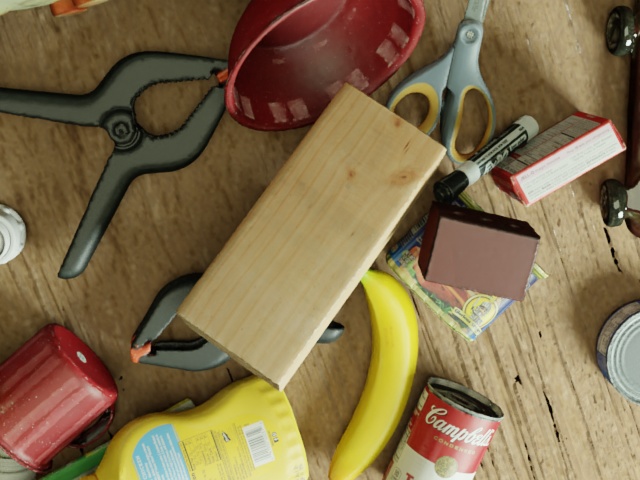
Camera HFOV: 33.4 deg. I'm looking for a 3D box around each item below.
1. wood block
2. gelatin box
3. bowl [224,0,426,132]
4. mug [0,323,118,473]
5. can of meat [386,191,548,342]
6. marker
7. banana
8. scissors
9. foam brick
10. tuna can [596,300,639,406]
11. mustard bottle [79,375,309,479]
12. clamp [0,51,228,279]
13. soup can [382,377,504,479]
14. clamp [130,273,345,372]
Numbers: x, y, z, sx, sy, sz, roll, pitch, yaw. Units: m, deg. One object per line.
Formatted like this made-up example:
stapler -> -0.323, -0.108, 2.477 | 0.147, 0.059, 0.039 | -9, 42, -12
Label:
wood block -> -0.006, 0.001, 0.785 | 0.090, 0.091, 0.206 | 35, 81, 6
gelatin box -> 0.182, -0.063, 0.829 | 0.089, 0.073, 0.030 | -31, 102, 2
bowl -> -0.006, -0.150, 0.779 | 0.162, 0.162, 0.055 | -29, 68, 2
mug -> -0.207, 0.126, 0.839 | 0.081, 0.093, 0.117 | -42, 132, 0
can of meat -> 0.114, 0.019, 0.850 | 0.102, 0.057, 0.084 | 44, 98, -10
marker -> 0.127, -0.062, 0.819 | 0.120, 0.020, 0.020 | -37, 104, -34
banana -> 0.045, 0.107, 0.871 | 0.069, 0.037, 0.198 | 1, 103, -8
scissors -> 0.094, -0.149, 0.807 | 0.096, 0.016, 0.202 | -2, 119, 6
foam brick -> 0.117, 0.008, 0.790 | 0.078, 0.053, 0.051 | 12, 103, -3
tuna can -> 0.275, 0.093, 0.886 | 0.086, 0.034, 0.086 | -1, 101, -4
mustard bottle -> -0.110, 0.179, 0.835 | 0.191, 0.058, 0.096 | -18, 93, -20
clamp -> -0.161, -0.091, 0.819 | 0.210, 0.036, 0.164 | -35, 101, 2
soup can -> 0.098, 0.173, 0.874 | 0.068, 0.068, 0.102 | 22, 100, -8
clamp -> -0.075, 0.045, 0.852 | 0.171, 0.039, 0.120 | -16, 95, -8
